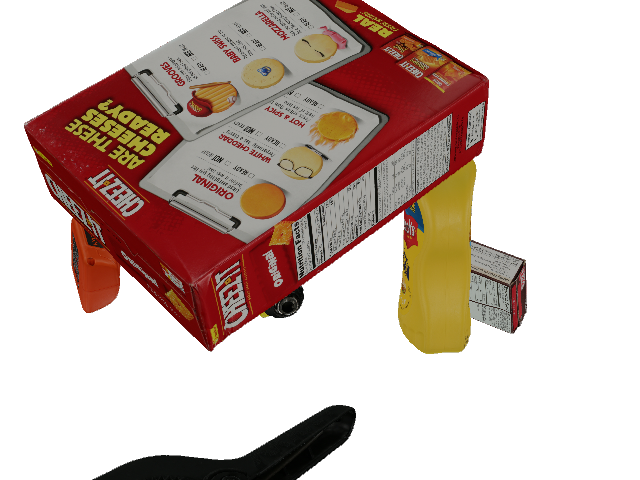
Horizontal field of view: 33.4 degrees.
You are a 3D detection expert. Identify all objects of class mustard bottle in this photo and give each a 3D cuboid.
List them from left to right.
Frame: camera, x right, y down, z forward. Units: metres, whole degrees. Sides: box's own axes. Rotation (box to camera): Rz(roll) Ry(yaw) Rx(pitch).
[{"bbox_3d":[0.092,-0.013,0.846,0.058,0.192,0.096,-2,26,-2],"label":"mustard bottle"}]

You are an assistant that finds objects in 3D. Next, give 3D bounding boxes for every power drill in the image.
[{"bbox_3d":[-0.121,0.022,0.947,0.187,0.057,0.185,-3,24,-20],"label":"power drill"}]

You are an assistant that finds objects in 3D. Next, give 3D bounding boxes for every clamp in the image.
[{"bbox_3d":[-0.046,0.138,0.572,0.209,0.036,0.165,-1,19,-13],"label":"clamp"}]

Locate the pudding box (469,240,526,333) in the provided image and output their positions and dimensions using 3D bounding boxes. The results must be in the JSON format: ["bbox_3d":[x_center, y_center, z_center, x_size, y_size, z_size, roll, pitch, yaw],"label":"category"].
[{"bbox_3d":[0.148,0.038,1.063,0.114,0.039,0.090,20,-31,24],"label":"pudding box"}]

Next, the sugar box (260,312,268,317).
[{"bbox_3d":[-0.070,-0.015,1.161,0.048,0.176,0.093,-17,29,-30],"label":"sugar box"}]

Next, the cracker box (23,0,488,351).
[{"bbox_3d":[-0.034,-0.058,0.624,0.213,0.072,0.164,-36,55,-22],"label":"cracker box"}]
